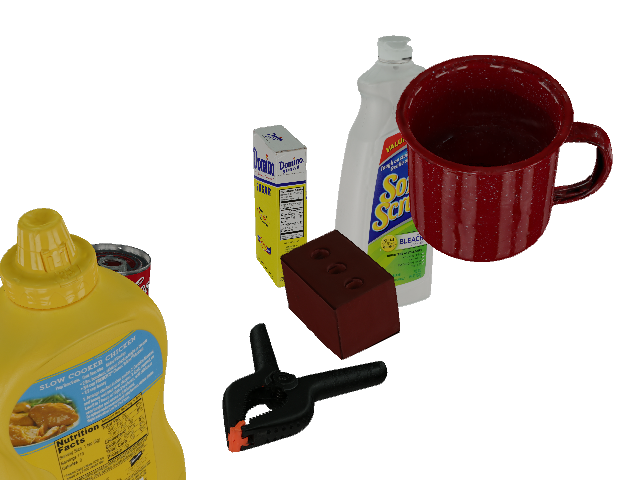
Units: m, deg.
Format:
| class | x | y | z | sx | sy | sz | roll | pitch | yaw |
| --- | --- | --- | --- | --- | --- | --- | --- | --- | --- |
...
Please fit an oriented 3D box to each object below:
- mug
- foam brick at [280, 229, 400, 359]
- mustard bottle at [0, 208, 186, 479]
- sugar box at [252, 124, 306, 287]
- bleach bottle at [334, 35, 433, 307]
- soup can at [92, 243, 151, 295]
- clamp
| class | x | y | z | sx | sy | sz | roll | pitch | yaw |
| --- | --- | --- | --- | --- | --- | --- | --- | --- | --- |
| mug | 0.102 | -0.043 | 0.593 | 0.117 | 0.093 | 0.081 | -1 | -41 | 5 |
| foam brick | 0.014 | 0.039 | 0.780 | 0.052 | 0.051 | 0.078 | -25 | 40 | -23 |
| mustard bottle | -0.115 | 0.069 | 0.498 | 0.096 | 0.192 | 0.058 | -27 | 43 | -31 |
| sugar box | -0.050 | -0.042 | 1.293 | 0.048 | 0.176 | 0.093 | -11 | 26 | -18 |
| bleach bottle | 0.058 | -0.062 | 0.993 | 0.102 | 0.251 | 0.068 | -10 | 23 | -24 |
| soup can | -0.186 | 0.062 | 0.939 | 0.068 | 0.102 | 0.068 | 6 | 19 | -2 |
| clamp | -0.030 | 0.157 | 1.110 | 0.165 | 0.036 | 0.209 | 12 | 26 | 15 |
